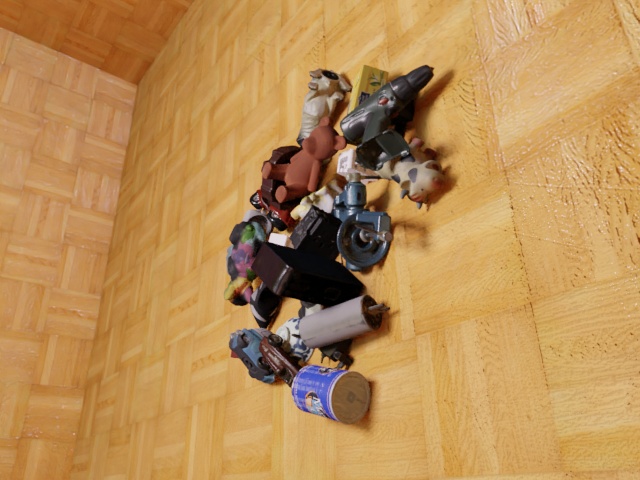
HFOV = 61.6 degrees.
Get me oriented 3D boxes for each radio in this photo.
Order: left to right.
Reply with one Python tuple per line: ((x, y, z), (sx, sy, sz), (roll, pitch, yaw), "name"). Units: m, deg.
((-0.023, 0.081, 1.179), (0.131, 0.229, 0.073), (42, 111, 49), "radio")

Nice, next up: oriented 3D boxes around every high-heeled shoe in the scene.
((-0.115, 0.139, 1.387), (0.145, 0.086, 0.248), (27, 119, 56), "high-heeled shoe")

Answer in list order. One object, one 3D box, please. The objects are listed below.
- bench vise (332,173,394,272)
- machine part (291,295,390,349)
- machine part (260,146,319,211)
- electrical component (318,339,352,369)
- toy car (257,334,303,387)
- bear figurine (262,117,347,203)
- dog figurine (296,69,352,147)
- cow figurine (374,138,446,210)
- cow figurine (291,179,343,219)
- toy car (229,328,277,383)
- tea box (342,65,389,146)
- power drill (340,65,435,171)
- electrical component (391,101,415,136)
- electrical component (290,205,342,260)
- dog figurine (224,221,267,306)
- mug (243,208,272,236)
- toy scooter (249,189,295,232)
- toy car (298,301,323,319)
((0.099, -0.037, 1.137), (0.241, 0.129, 0.223), (-167, 86, -73), "bench vise")
((0.042, 0.176, 1.141), (0.243, 0.079, 0.079), (-25, 54, 32), "machine part")
((-0.078, -0.163, 1.406), (0.056, 0.179, 0.179), (28, 98, 42), "machine part")
((0.032, 0.241, 1.192), (0.078, 0.045, 0.102), (-51, 31, -20), "electrical component")
((-0.076, 0.302, 1.245), (0.202, 0.053, 0.089), (38, 119, 25), "toy car")
((-0.032, -0.190, 1.265), (0.120, 0.132, 0.195), (60, 137, 26), "bear figurine")
((-0.004, -0.358, 1.484), (0.172, 0.121, 0.190), (-59, -4, -48), "dog figurine")
((0.182, -0.144, 1.118), (0.195, 0.085, 0.127), (32, 95, 53), "cow figurine")
((0.001, -0.076, 1.354), (0.167, 0.098, 0.068), (-31, 10, 48), "cow figurine")
((-0.152, 0.281, 1.373), (0.161, 0.103, 0.109), (52, 145, 0), "toy car")
((0.106, -0.318, 1.292), (0.098, 0.068, 0.169), (145, 137, -77), "tea box")
((0.141, -0.253, 1.118), (0.232, 0.086, 0.207), (-26, 44, 30), "power drill")
((0.175, -0.288, 1.229), (0.075, 0.047, 0.119), (7, 80, 56), "electrical component")
((-0.003, -0.004, 1.288), (0.134, 0.115, 0.058), (-56, 33, 23), "electrical component")
((-0.212, 0.077, 1.505), (0.219, 0.108, 0.191), (-92, 18, -47), "dog figurine")
((-0.193, -0.064, 1.621), (0.109, 0.081, 0.107), (-69, 25, 10), "mug")
((-0.111, -0.112, 1.526), (0.135, 0.075, 0.184), (-42, 51, -6), "toy scooter")
((-0.032, 0.117, 1.316), (0.073, 0.056, 0.202), (103, 160, -47), "toy car")
